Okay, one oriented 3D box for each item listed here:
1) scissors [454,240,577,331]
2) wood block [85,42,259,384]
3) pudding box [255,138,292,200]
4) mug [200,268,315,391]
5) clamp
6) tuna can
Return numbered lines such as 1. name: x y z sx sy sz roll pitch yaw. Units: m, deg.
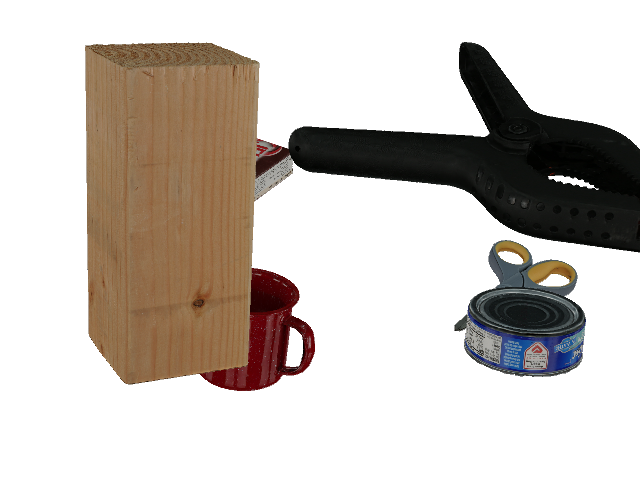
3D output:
1. scissors: 0.163 0.038 0.999 0.201 0.016 0.096 -11 38 -40
2. wood block: -0.101 -0.021 0.708 0.090 0.206 0.090 -6 21 -27
3. pudding box: -0.099 -0.086 1.292 0.090 0.039 0.113 19 39 26
4. mug: -0.057 0.083 0.942 0.117 0.081 0.093 16 25 21
5. clamp: 0.096 -0.044 0.587 0.164 0.036 0.210 -27 43 -28
6. tuna can: 0.149 0.065 0.776 0.086 0.034 0.086 1 21 -1
